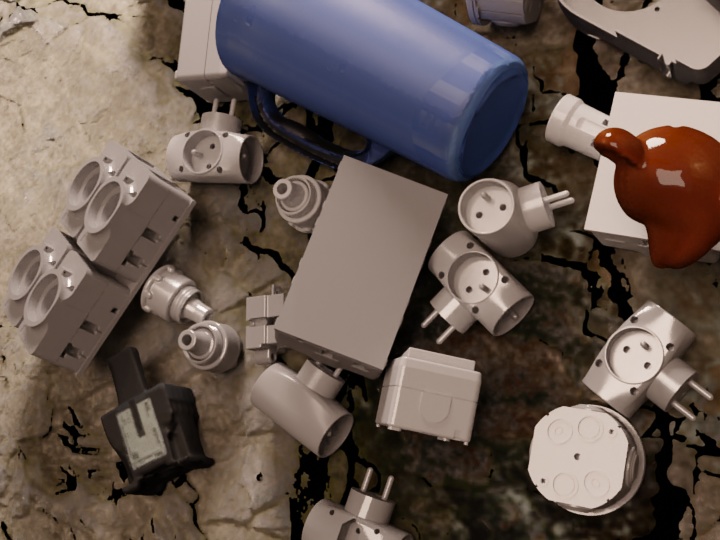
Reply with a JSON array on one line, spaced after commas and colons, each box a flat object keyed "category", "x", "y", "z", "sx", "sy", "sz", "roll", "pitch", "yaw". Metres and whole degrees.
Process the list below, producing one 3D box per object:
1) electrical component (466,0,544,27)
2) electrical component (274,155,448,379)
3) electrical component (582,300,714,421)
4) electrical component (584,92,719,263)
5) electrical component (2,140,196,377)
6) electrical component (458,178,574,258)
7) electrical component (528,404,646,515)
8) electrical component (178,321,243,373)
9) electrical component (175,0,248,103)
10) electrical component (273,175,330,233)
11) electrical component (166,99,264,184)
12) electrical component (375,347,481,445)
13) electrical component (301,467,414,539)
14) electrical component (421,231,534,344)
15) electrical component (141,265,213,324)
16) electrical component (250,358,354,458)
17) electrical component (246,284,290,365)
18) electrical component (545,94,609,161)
[{"category": "electrical component", "x": 0.119, "y": -0.236, "z": 0.868, "sx": 0.051, "sy": 0.080, "sz": 0.080, "roll": 13, "pitch": 83, "yaw": 21}, {"category": "electrical component", "x": 0.000, "y": 0.000, "z": 0.851, "sx": 0.089, "sy": 0.061, "sz": 0.150, "roll": 21, "pitch": 75, "yaw": 1}, {"category": "electrical component", "x": 0.214, "y": 0.075, "z": 0.771, "sx": 0.079, "sy": 0.044, "sz": 0.077, "roll": 41, "pitch": 96, "yaw": 27}, {"category": "electrical component", "x": 0.269, "y": -0.058, "z": 0.769, "sx": 0.186, "sy": 0.060, "sz": 0.105, "roll": 11, "pitch": 83, "yaw": 26}, {"category": "electrical component", "x": -0.241, "y": -0.015, "z": 0.965, "sx": 0.186, "sy": 0.060, "sz": 0.105, "roll": -56, "pitch": 40, "yaw": 3}, {"category": "electrical component", "x": 0.124, "y": -0.044, "z": 0.821, "sx": 0.079, "sy": 0.077, "sz": 0.043, "roll": -18, "pitch": 71, "yaw": 18}, {"category": "electrical component", "x": 0.162, "y": 0.136, "z": 0.776, "sx": 0.080, "sy": 0.051, "sz": 0.080, "roll": -6, "pitch": 76, "yaw": 23}, {"category": "electrical component", "x": -0.131, "y": 0.064, "z": 0.917, "sx": 0.043, "sy": 0.062, "sz": 0.043, "roll": -6, "pitch": 76, "yaw": 23}, {"category": "electrical component", "x": -0.122, "y": -0.207, "z": 0.977, "sx": 0.061, "sy": 0.062, "sz": 0.096, "roll": 0, "pitch": 78, "yaw": 23}, {"category": "electrical component", "x": -0.052, "y": -0.060, "z": 0.911, "sx": 0.048, "sy": 0.062, "sz": 0.048, "roll": -6, "pitch": 76, "yaw": 23}, {"category": "electrical component", "x": -0.128, "y": -0.117, "z": 0.968, "sx": 0.077, "sy": 0.044, "sz": 0.079, "roll": 4, "pitch": 79, "yaw": 25}, {"category": "electrical component", "x": 0.050, "y": 0.095, "z": 0.816, "sx": 0.062, "sy": 0.096, "sz": 0.061, "roll": 12, "pitch": 82, "yaw": -4}, {"category": "electrical component", "x": 0.004, "y": 0.194, "z": 0.837, "sx": 0.077, "sy": 0.043, "sz": 0.079, "roll": 17, "pitch": 85, "yaw": 26}, {"category": "electrical component", "x": 0.082, "y": 0.023, "z": 0.842, "sx": 0.079, "sy": 0.044, "sz": 0.077, "roll": -46, "pitch": 64, "yaw": 7}, {"category": "electrical component", "x": -0.159, "y": 0.028, "z": 0.949, "sx": 0.062, "sy": 0.048, "sz": 0.048, "roll": 30, "pitch": 91, "yaw": 20}, {"category": "electrical component", "x": -0.038, "y": 0.099, "z": 0.878, "sx": 0.077, "sy": 0.043, "sz": 0.079, "roll": 34, "pitch": 92, "yaw": 27}, {"category": "electrical component", "x": -0.062, "y": 0.044, "z": 0.901, "sx": 0.055, "sy": 0.048, "sz": 0.066, "roll": -8, "pitch": 74, "yaw": 30}, {"category": "electrical component", "x": 0.174, "y": -0.109, "z": 0.836, "sx": 0.046, "sy": 0.040, "sz": 0.040, "roll": 29, "pitch": 91, "yaw": 21}]
